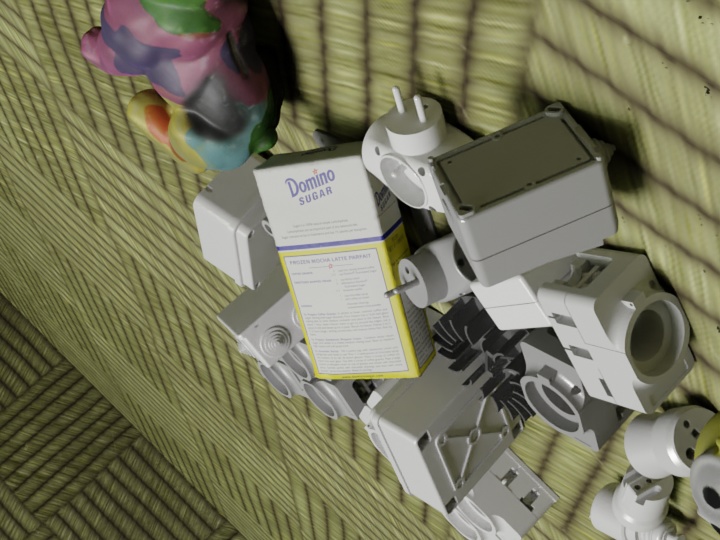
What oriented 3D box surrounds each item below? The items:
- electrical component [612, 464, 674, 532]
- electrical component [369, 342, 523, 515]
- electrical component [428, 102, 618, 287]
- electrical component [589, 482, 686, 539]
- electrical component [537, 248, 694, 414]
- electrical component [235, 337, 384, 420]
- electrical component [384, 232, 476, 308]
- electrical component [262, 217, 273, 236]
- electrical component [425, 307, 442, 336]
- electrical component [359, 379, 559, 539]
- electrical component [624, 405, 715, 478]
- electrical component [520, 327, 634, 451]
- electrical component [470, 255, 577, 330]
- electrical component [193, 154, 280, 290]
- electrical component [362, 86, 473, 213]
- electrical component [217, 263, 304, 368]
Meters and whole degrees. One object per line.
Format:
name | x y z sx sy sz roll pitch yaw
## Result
electrical component | 0.208 0.164 0.787 0.040 0.040 0.046 37 151 27
electrical component | 0.073 0.125 0.883 0.056 0.109 0.108 25 150 41
electrical component | 0.095 -0.040 0.581 0.061 0.096 0.061 -111 -2 -51
electrical component | 0.213 0.192 0.824 0.078 0.040 0.040 20 146 51
electrical component | 0.157 0.036 0.644 0.056 0.050 0.089 13 140 56
electrical component | -0.061 0.088 1.147 0.186 0.060 0.105 13 140 56
electrical component | 0.054 0.002 0.748 0.043 0.079 0.077 66 159 2
electrical component | -0.053 -0.052 0.881 0.048 0.062 0.048 40 158 20
electrical component | 0.039 0.051 0.910 0.055 0.048 0.066 27 152 27
electrical component | 0.086 0.179 1.021 0.186 0.060 0.105 44 159 10
electrical component | 0.204 0.111 0.693 0.045 0.045 0.055 49 159 -3
electrical component | 0.146 0.073 0.723 0.050 0.056 0.089 28 151 42
electrical component | 0.100 -0.006 0.686 0.076 0.047 0.066 55 159 -9
electrical component | -0.098 -0.043 0.958 0.057 0.078 0.113 34 156 15
electrical component | 0.038 -0.081 0.679 0.077 0.044 0.079 30 153 39
electrical component | -0.084 0.043 1.058 0.048 0.100 0.100 52 170 -22
